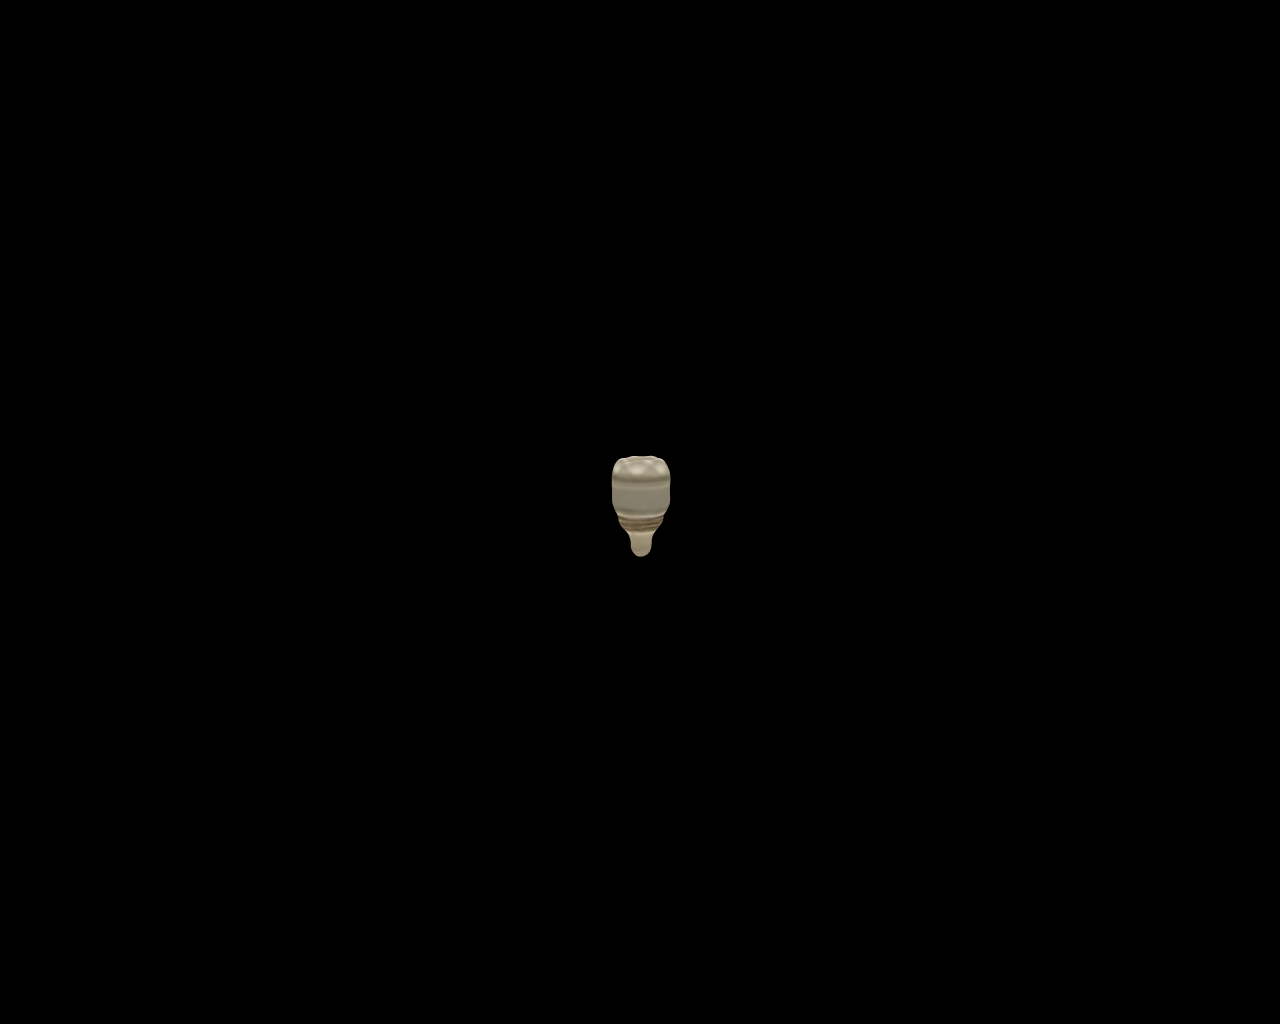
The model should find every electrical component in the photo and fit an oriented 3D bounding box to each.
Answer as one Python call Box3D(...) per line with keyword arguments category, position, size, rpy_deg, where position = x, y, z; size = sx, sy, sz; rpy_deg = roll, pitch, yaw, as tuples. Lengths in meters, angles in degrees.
Box3D(category="electrical component", position=(0.001, -0.003, 0.650), size=(0.035, 0.061, 0.035), rpy_deg=(0, 10, 0))
